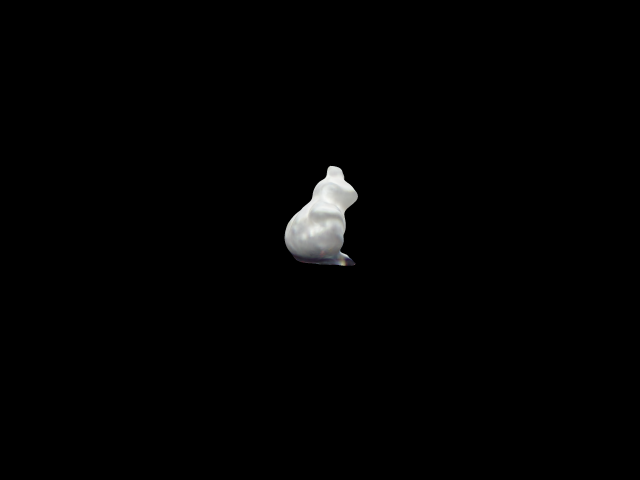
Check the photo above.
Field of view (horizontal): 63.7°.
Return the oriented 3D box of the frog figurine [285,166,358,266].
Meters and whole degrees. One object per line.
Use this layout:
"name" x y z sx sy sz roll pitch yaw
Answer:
"frog figurine" 0.003 -0.043 0.850 0.123 0.159 0.138 0 5 -2
